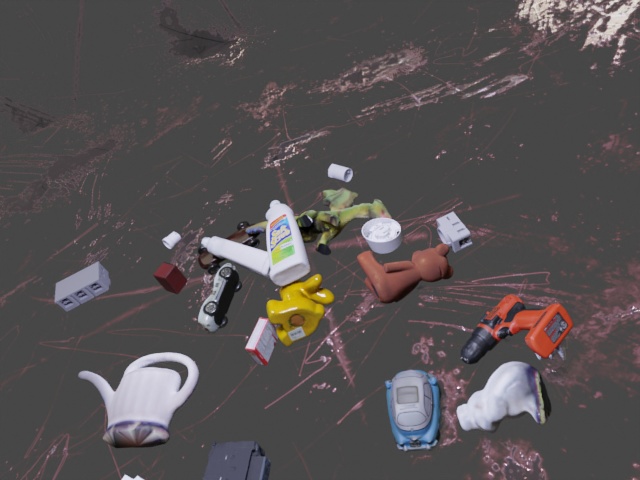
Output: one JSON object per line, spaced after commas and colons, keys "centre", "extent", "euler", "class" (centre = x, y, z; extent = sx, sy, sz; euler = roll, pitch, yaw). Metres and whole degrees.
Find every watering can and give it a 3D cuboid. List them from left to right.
{"centre": [-0.450, 0.381, 1.223], "extent": [0.346, 0.102, 0.230], "euler": [-12, 45, 14], "class": "watering can"}

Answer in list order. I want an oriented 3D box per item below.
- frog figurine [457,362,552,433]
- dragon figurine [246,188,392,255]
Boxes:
{"centre": [0.329, 0.288, 0.946], "extent": [0.158, 0.122, 0.139], "euler": [-12, 10, 27], "class": "frog figurine"}
{"centre": [0.005, -0.075, 1.492], "extent": [0.411, 0.120, 0.247], "euler": [7, 34, 28], "class": "dragon figurine"}
